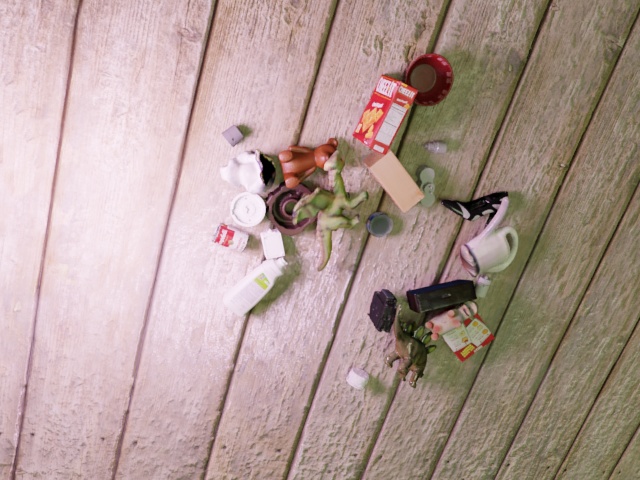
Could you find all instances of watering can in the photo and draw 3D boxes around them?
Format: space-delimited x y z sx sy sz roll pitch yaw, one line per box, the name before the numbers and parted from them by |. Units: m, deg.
watering can | 0.601 0.008 1.837 0.225 0.340 0.106 -28 41 -3

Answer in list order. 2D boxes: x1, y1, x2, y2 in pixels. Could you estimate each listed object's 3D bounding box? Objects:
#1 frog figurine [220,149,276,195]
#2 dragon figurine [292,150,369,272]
frog figurine | -0.221 -0.203 1.585 0.158 0.136 0.124 -14 12 31
dragon figurine | 0.005 -0.081 1.616 0.242 0.406 0.124 11 17 -42
